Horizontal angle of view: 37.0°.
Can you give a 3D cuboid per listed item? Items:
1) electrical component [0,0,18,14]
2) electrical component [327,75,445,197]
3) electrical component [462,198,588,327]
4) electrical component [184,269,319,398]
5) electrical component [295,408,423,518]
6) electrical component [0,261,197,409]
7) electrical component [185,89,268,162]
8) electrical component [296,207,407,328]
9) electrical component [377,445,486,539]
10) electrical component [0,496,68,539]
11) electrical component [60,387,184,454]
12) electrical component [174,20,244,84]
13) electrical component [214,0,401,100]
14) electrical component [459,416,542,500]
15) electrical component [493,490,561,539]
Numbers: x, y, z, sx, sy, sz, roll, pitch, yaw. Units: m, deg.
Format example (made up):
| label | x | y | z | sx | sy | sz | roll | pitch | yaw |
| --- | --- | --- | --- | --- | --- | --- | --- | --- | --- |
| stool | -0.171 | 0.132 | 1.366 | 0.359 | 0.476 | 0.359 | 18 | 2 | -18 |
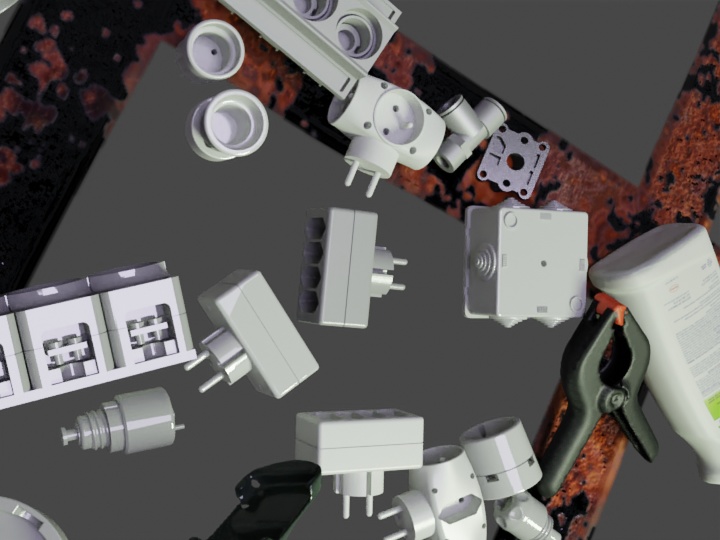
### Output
| label | x | y | z | sx | sy | sz | roll | pitch | yaw |
| --- | --- | --- | --- | --- | --- | --- | --- | --- | --- |
| electrical component | -0.240 | -0.186 | 0.677 | 0.040 | 0.040 | 0.046 | -40 | 100 | -19 |
| electrical component | 0.013 | -0.093 | 0.790 | 0.077 | 0.044 | 0.079 | 26 | 80 | -23 |
| electrical component | 0.131 | -0.005 | 0.842 | 0.100 | 0.048 | 0.099 | 2 | 90 | -26 |
| electrical component | -0.086 | 0.054 | 0.746 | 0.076 | 0.047 | 0.083 | -36 | 105 | -20 |
| electrical component | -0.001 | 0.143 | 0.786 | 0.083 | 0.047 | 0.075 | 1 | 91 | -25 |
| electrical component | -0.191 | 0.040 | 0.675 | 0.150 | 0.089 | 0.061 | -13 | 96 | -24 |
| electrical component | -0.093 | -0.098 | 0.736 | 0.045 | 0.055 | 0.045 | -1 | 91 | -24 |
| electrical component | 0.000 | 0.000 | 0.784 | 0.076 | 0.047 | 0.083 | 6 | 89 | -24 |
| electrical component | 0.050 | 0.182 | 0.813 | 0.079 | 0.043 | 0.077 | -16 | 98 | -22 |
| electrical component | -0.230 | 0.195 | 0.671 | 0.108 | 0.060 | 0.108 | 1 | 79 | -6 |
| electrical component | -0.159 | 0.103 | 0.718 | 0.078 | 0.040 | 0.040 | -9 | 95 | -24 |
| electrical component | -0.105 | -0.147 | 0.734 | 0.040 | 0.046 | 0.040 | -1 | 91 | -24 |
| electrical component | -0.042 | -0.186 | 0.752 | 0.121 | 0.063 | 0.078 | 37 | 76 | -20 |
| electrical component | 0.107 | 0.144 | 0.833 | 0.055 | 0.055 | 0.047 | -21 | 96 | -23 |
| electrical component | 0.136 | 0.200 | 0.857 | 0.061 | 0.035 | 0.035 | 38 | 76 | -23 |
